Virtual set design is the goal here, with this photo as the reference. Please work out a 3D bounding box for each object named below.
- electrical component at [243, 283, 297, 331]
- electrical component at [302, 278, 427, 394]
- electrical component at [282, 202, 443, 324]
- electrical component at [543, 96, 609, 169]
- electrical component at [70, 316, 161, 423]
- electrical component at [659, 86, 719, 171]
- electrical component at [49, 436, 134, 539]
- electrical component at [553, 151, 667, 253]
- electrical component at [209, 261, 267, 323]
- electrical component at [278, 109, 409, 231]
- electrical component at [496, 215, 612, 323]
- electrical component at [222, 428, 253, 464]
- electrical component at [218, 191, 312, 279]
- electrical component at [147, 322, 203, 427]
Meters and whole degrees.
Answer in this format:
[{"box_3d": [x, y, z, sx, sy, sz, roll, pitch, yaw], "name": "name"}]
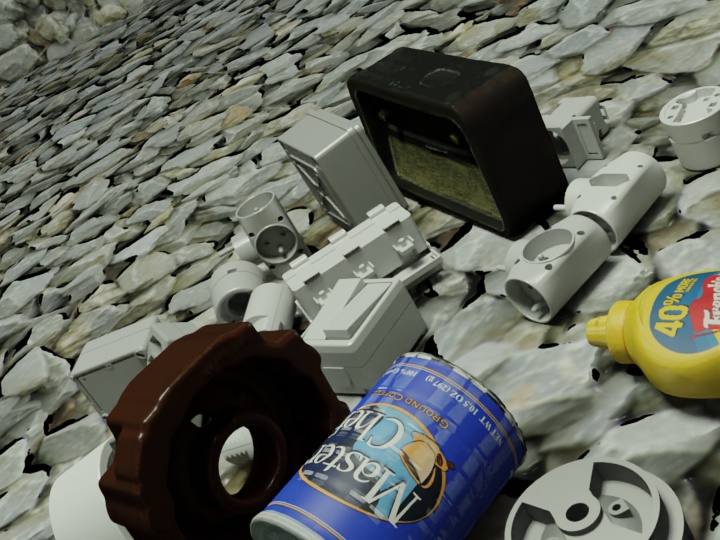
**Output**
[{"box_3d": [-0.082, 0.051, 0.941, 0.043, 0.043, 0.081, -21, 29, 18], "name": "electrical component"}, {"box_3d": [0.003, 0.045, 0.849, 0.062, 0.061, 0.096, -3, 38, 42], "name": "electrical component"}, {"box_3d": [0.000, 0.000, 0.926, 0.121, 0.063, 0.078, -33, 27, -5], "name": "electrical component"}, {"box_3d": [0.189, -0.126, 0.977, 0.081, 0.042, 0.064, 6, 43, 49], "name": "electrical component"}, {"box_3d": [-0.203, 0.086, 0.981, 0.096, 0.061, 0.061, -21, 28, 17], "name": "electrical component"}, {"box_3d": [0.275, -0.113, 0.863, 0.055, 0.047, 0.055, -23, 28, 13], "name": "electrical component"}, {"box_3d": [-0.170, 0.177, 0.751, 0.060, 0.108, 0.108, -31, 26, 12], "name": "electrical component"}, {"box_3d": [0.190, -0.054, 0.852, 0.079, 0.043, 0.077, 6, 44, 49], "name": "electrical component"}, {"box_3d": [-0.112, 0.026, 1.003, 0.055, 0.055, 0.047, -28, 31, 4], "name": "electrical component"}, {"box_3d": [-0.017, -0.094, 1.053, 0.056, 0.108, 0.109, -38, 28, -9], "name": "electrical component"}, {"box_3d": [0.137, -0.004, 0.818, 0.077, 0.044, 0.079, -43, 30, -24], "name": "electrical component"}, {"box_3d": [-0.069, 0.123, 0.807, 0.081, 0.043, 0.043, -20, 29, 20], "name": "electrical component"}, {"box_3d": [-0.099, -0.025, 1.051, 0.079, 0.077, 0.044, -29, 27, 4], "name": "electrical component"}, {"box_3d": [-0.138, 0.090, 0.909, 0.076, 0.083, 0.047, 0, 14, -28], "name": "electrical component"}]
